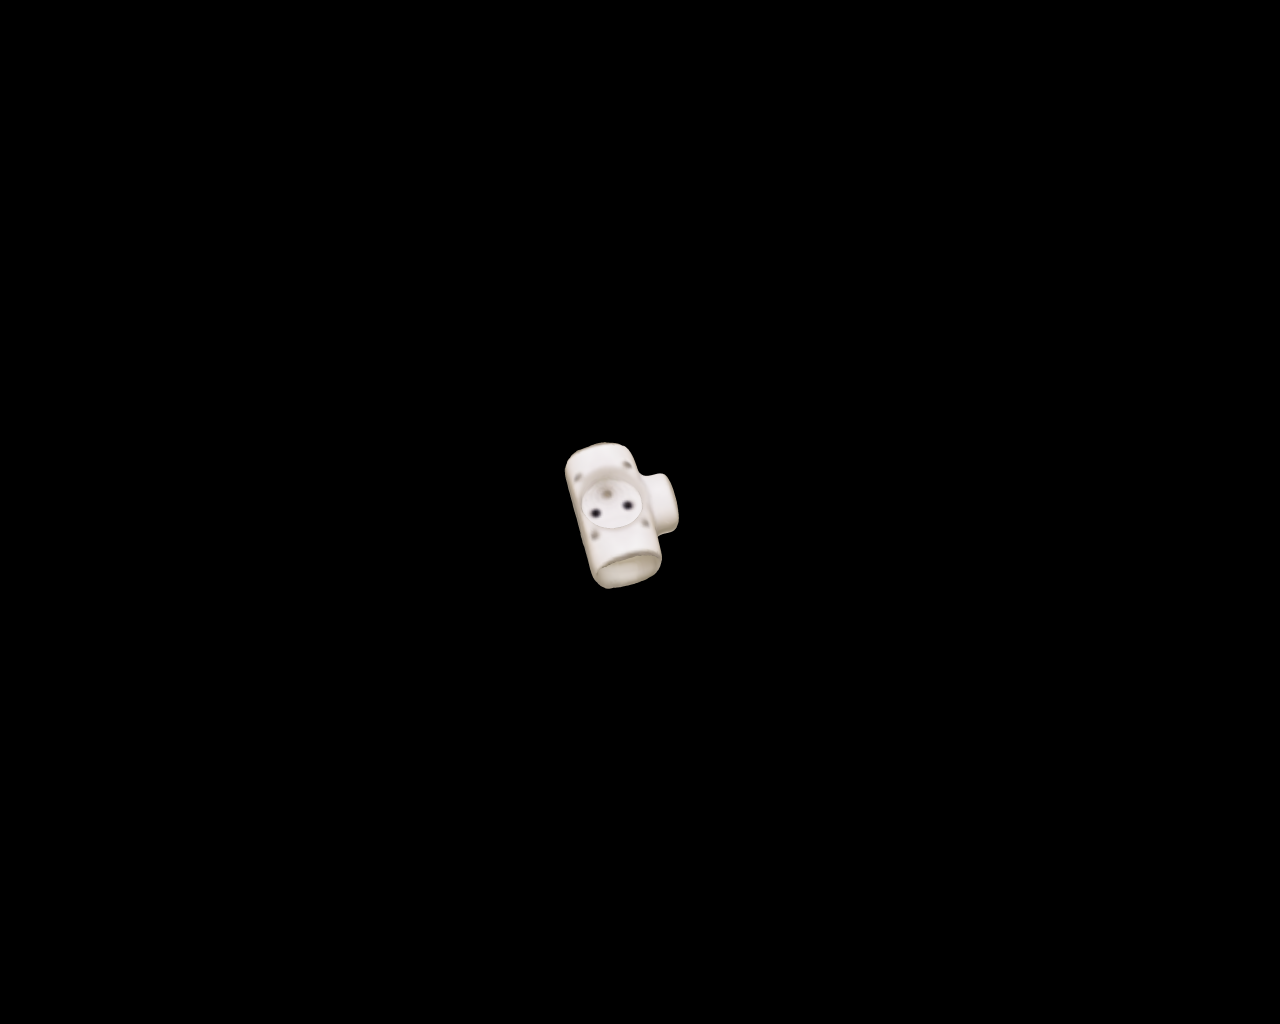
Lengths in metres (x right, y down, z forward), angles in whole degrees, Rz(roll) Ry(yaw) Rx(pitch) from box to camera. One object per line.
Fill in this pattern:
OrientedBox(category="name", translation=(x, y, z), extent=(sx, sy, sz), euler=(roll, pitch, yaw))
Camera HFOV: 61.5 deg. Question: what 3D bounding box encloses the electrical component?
OrientedBox(category="electrical component", translation=(0.001, -0.003, 0.650), extent=(0.079, 0.077, 0.044), euler=(-13, -28, -7))
